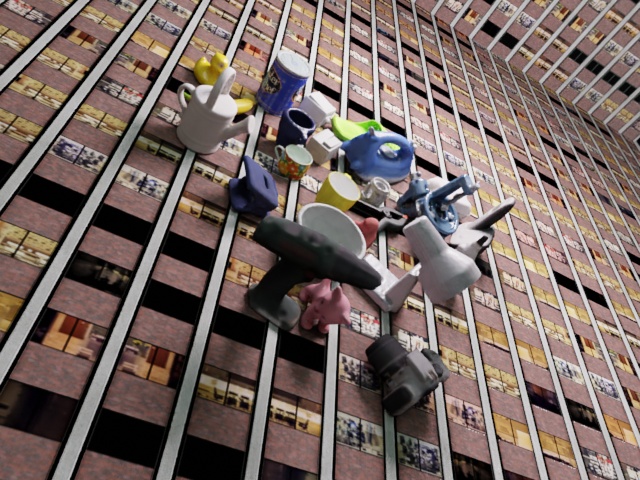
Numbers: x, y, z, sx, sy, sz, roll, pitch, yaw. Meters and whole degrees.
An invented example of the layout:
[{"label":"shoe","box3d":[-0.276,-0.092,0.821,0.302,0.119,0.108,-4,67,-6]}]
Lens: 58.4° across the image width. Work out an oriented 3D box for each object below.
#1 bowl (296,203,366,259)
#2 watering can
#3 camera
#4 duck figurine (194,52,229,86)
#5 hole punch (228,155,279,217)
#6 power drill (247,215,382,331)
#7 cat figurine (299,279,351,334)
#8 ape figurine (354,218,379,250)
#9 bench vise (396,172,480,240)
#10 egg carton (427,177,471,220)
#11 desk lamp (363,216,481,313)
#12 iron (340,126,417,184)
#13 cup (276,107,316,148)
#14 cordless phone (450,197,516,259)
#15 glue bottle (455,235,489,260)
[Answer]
[{"label":"bowl","box3d":[0.011,0.004,1.228,0.168,0.074,0.167,22,40,-20]},{"label":"watering can","box3d":[-0.223,-0.286,1.239,0.173,0.194,0.101,20,41,-22]},{"label":"camera","box3d":[0.163,0.237,1.089,0.144,0.100,0.136,-18,64,-48]},{"label":"duck figurine","box3d":[-0.265,-0.434,1.448,0.104,0.086,0.078,46,38,10]},{"label":"hole punch","box3d":[-0.133,-0.115,1.221,0.101,0.091,0.108,12,44,-30]},{"label":"power drill","box3d":[-0.032,0.065,1.018,0.230,0.208,0.076,35,37,-4]},{"label":"cat figurine","box3d":[0.016,0.117,1.080,0.067,0.117,0.127,18,41,-24]},{"label":"ape figurine","box3d":[0.100,-0.017,1.309,0.076,0.092,0.077,16,42,-27]},{"label":"bench vise","box3d":[0.295,-0.108,1.456,0.122,0.219,0.207,-20,65,-48]},{"label":"egg carton","box3d":[0.363,-0.118,1.647,0.151,0.069,0.107,17,42,-25]},{"label":"desk lamp","box3d":[0.201,0.063,1.207,0.203,0.213,0.118,44,37,8]},{"label":"iron","box3d":[0.186,-0.240,1.570,0.259,0.141,0.118,2,50,-38]},{"label":"cup","box3d":[-0.066,-0.258,1.421,0.092,0.095,0.117,10,45,-32]},{"label":"cordless phone","box3d":[0.440,-0.037,1.531,0.094,0.185,0.148,38,37,1]},{"label":"glue bottle","box3d":[0.343,0.044,1.377,0.078,0.173,0.037,44,37,8]}]
